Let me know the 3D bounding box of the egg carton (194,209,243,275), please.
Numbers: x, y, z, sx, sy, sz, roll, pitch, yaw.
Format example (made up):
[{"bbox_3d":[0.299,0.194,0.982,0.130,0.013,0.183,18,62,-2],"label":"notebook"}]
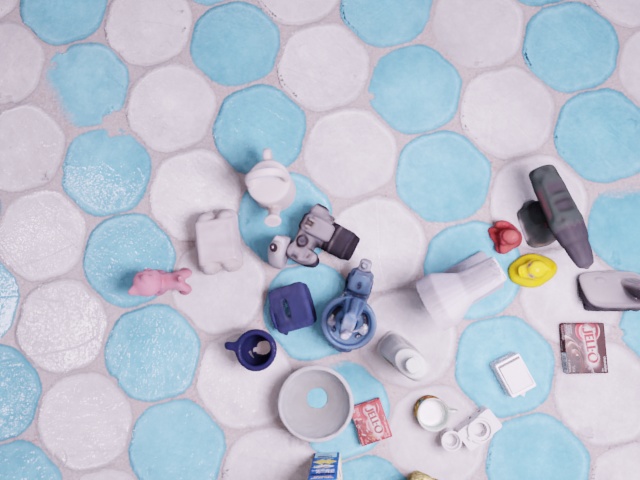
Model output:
[{"bbox_3d":[-0.236,0.005,1.335,0.107,0.069,0.150,-9,83,2],"label":"egg carton"}]

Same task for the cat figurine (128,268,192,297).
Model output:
[{"bbox_3d":[-0.367,0.095,1.307,0.127,0.118,0.067,-6,83,2],"label":"cat figurine"}]

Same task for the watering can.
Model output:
[{"bbox_3d":[-0.109,-0.120,1.279,0.101,0.194,0.173,-28,83,0],"label":"watering can"}]

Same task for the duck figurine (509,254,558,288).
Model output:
[{"bbox_3d":[0.484,0.067,1.283,0.104,0.086,0.077,-8,83,2],"label":"duck figurine"}]

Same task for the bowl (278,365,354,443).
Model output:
[{"bbox_3d":[-0.007,0.361,1.281,0.167,0.075,0.167,0,84,3],"label":"bowl"}]

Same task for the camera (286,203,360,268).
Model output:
[{"bbox_3d":[0.012,0.005,1.306,0.136,0.101,0.143,28,86,6],"label":"camera"}]

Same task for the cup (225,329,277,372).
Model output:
[{"bbox_3d":[-0.150,0.244,1.291,0.117,0.095,0.092,7,84,4],"label":"cup"}]

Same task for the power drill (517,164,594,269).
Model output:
[{"bbox_3d":[0.501,-0.041,1.233,0.075,0.208,0.229,-19,83,1],"label":"power drill"}]

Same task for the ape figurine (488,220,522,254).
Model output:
[{"bbox_3d":[0.422,-0.007,1.292,0.076,0.092,0.078,16,85,5],"label":"ape figurine"}]

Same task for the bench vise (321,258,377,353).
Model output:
[{"bbox_3d":[0.060,0.142,1.229,0.121,0.220,0.207,-2,83,3],"label":"bench vise"}]

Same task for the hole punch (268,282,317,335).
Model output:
[{"bbox_3d":[-0.065,0.156,1.298,0.101,0.091,0.109,-17,83,1],"label":"hole punch"}]

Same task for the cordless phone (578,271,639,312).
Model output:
[{"bbox_3d":[0.650,0.108,1.220,0.147,0.185,0.094,-4,83,3],"label":"cordless phone"}]

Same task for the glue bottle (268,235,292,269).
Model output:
[{"bbox_3d":[-0.094,0.022,1.273,0.037,0.173,0.078,16,85,5],"label":"glue bottle"}]

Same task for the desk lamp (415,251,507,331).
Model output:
[{"bbox_3d":[0.304,0.099,1.225,0.203,0.213,0.118,-30,83,-1],"label":"desk lamp"}]
